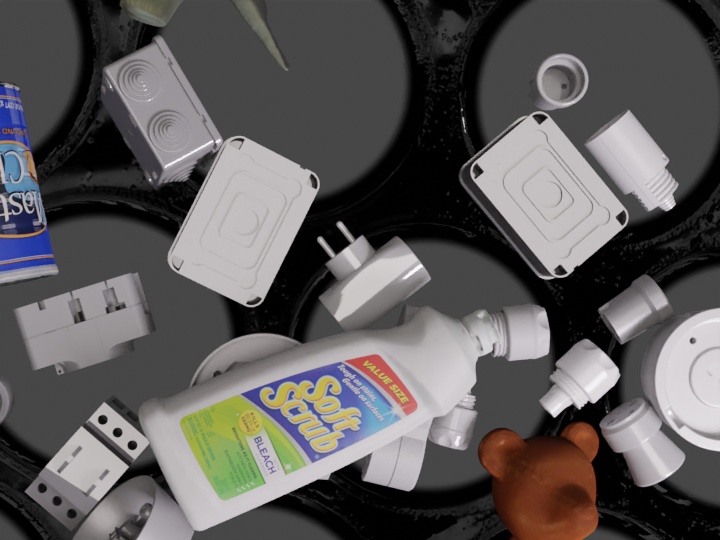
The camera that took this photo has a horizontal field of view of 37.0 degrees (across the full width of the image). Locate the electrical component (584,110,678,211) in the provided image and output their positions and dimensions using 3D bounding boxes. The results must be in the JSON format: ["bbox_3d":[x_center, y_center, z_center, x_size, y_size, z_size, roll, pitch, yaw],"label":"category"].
[{"bbox_3d":[0.217,-0.080,0.838,0.043,0.043,0.081,-40,93,-3],"label":"electrical component"}]

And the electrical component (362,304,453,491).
[{"bbox_3d":[0.019,0.093,0.822,0.074,0.052,0.138,14,90,-4],"label":"electrical component"}]

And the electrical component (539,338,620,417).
[{"bbox_3d":[0.168,0.087,0.836,0.062,0.043,0.043,-43,93,-1],"label":"electrical component"}]

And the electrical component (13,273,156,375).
[{"bbox_3d":[-0.204,0.042,0.807,0.089,0.050,0.055,-18,91,-4],"label":"electrical component"}]

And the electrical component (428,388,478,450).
[{"bbox_3d":[0.075,0.106,0.835,0.035,0.035,0.061,15,87,-4],"label":"electrical component"}]

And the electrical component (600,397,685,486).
[{"bbox_3d":[0.220,0.134,0.839,0.045,0.045,0.055,-34,92,-3],"label":"electrical component"}]

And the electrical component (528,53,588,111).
[{"bbox_3d":[0.151,-0.143,0.831,0.040,0.046,0.040,0,91,-4],"label":"electrical component"}]

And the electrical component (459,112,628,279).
[{"bbox_3d":[0.139,-0.056,0.826,0.078,0.057,0.113,-40,93,-3],"label":"electrical component"}]

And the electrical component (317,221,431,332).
[{"bbox_3d":[0.000,0.000,0.823,0.077,0.044,0.079,-38,93,-3],"label":"electrical component"}]

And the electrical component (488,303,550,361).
[{"bbox_3d":[0.113,0.049,0.832,0.062,0.043,0.043,-5,91,-3],"label":"electrical component"}]

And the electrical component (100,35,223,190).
[{"bbox_3d":[-0.148,-0.111,0.787,0.048,0.100,0.099,-31,93,-16],"label":"electrical component"}]

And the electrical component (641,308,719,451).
[{"bbox_3d":[0.272,0.081,0.834,0.108,0.060,0.108,0,91,-4],"label":"electrical component"}]

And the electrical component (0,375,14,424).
[{"bbox_3d":[-0.285,0.099,0.800,0.045,0.055,0.045,0,91,-4],"label":"electrical component"}]

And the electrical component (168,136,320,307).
[{"bbox_3d":[-0.088,-0.036,0.807,0.078,0.057,0.113,27,89,-10],"label":"electrical component"}]

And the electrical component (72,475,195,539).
[{"bbox_3d":[-0.171,0.204,0.790,0.064,0.099,0.099,43,88,-9],"label":"electrical component"}]

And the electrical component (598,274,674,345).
[{"bbox_3d":[0.215,0.032,0.841,0.046,0.040,0.040,-33,93,3],"label":"electrical component"}]
